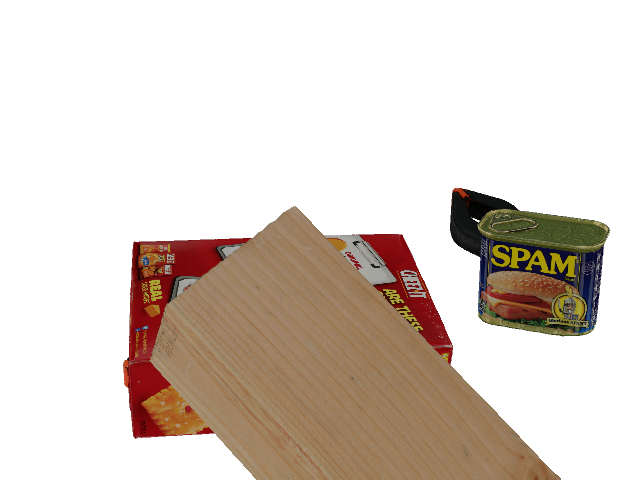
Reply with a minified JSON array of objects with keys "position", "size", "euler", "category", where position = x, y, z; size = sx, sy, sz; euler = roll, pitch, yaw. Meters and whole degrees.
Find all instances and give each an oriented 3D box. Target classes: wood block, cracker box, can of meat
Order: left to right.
[{"position":[-0.030,0.064,0.772],"size":[0.213,0.072,0.164],"euler":[-2,29,-8],"category":"cracker box"},{"position":[0.017,0.097,0.545],"size":[0.090,0.206,0.090],"euler":[-39,-11,-27],"category":"wood block"},{"position":[0.179,0.027,0.874],"size":[0.102,0.084,0.057],"euler":[9,25,21],"category":"can of meat"}]

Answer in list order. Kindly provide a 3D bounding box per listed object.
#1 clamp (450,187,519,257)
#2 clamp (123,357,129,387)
[{"position":[0.195,0.000,1.075],"size":[0.120,0.039,0.171],"euler":[-9,43,-21],"category":"clamp"},{"position":[-0.075,0.118,0.994],"size":[0.209,0.036,0.165],"euler":[-10,36,-18],"category":"clamp"}]
